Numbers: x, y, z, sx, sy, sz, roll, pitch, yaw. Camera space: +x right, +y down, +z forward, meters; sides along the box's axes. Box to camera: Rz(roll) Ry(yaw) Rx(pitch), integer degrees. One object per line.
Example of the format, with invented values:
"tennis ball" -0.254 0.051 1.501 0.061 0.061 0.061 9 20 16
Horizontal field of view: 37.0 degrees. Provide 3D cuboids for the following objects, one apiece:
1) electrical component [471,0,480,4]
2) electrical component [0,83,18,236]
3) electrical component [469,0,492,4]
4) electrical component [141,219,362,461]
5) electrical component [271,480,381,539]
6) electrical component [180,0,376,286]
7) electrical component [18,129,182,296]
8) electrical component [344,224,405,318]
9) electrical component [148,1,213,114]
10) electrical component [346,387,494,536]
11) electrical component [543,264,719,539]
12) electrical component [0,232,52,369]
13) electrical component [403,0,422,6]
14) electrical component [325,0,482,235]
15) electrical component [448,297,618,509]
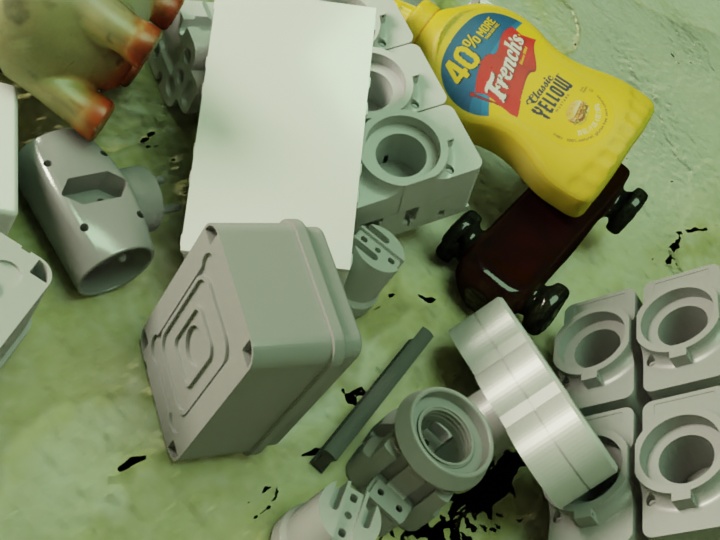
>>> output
"electrical component" 0.061 -0.159 0.787 0.064 0.042 0.081 18 87 6
"electrical component" -0.211 -0.053 0.523 0.076 0.047 0.083 10 52 -30
"electrical component" 0.097 -0.181 0.851 0.043 0.043 0.081 28 44 -14
"electrical component" -0.055 0.035 0.518 0.057 0.113 0.078 -1 58 -33
"electrical component" -0.016 0.127 0.521 0.040 0.046 0.040 20 48 -23
"electrical component" -0.044 -0.070 0.598 0.089 0.061 0.150 7 76 -4
"electrical component" -0.131 -0.034 0.568 0.079 0.043 0.077 -18 69 -43
"electrical component" 0.000 0.000 0.634 0.040 0.046 0.040 20 47 -22
"electrical component" -0.092 -0.134 0.667 0.057 0.058 0.078 -7 61 -36
"electrical component" 0.034 0.098 0.572 0.058 0.057 0.078 42 43 0
"electrical component" 0.173 0.088 0.633 0.060 0.105 0.186 50 36 -31
"electrical component" -0.196 0.030 0.460 0.078 0.057 0.113 34 43 -9
"electrical component" 0.026 -0.200 0.818 0.040 0.040 0.078 47 43 5
"electrical component" 0.003 -0.100 0.681 0.089 0.061 0.150 -19 67 -15
"electrical component" 0.081 0.081 0.614 0.052 0.074 0.138 50 8 -39
